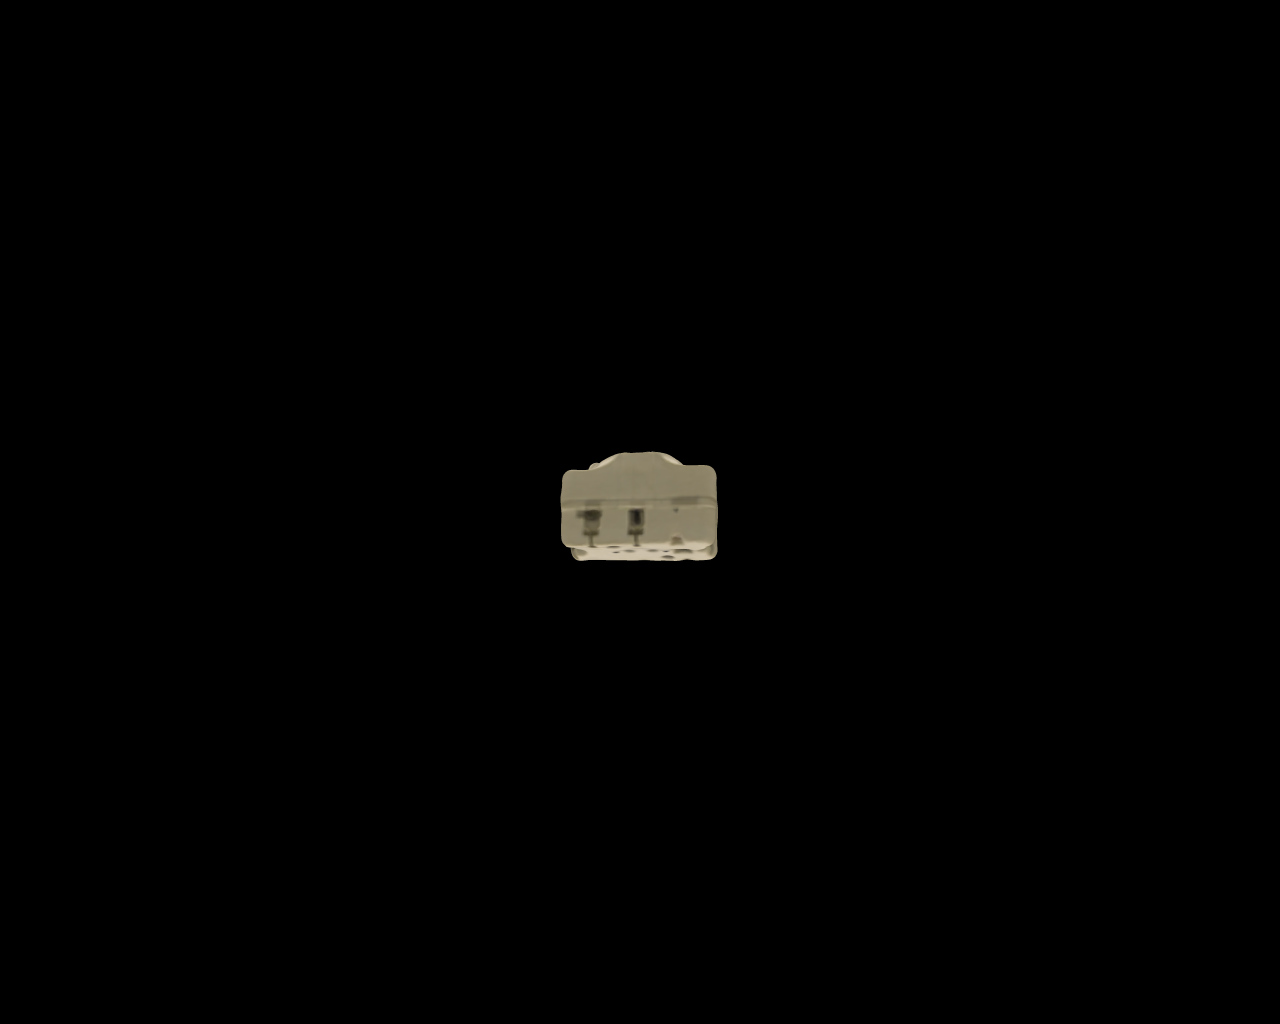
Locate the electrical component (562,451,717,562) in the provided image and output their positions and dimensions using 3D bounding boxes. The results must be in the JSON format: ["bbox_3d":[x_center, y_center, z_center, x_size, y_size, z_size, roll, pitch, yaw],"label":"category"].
[{"bbox_3d":[0.001,-0.003,0.650,0.089,0.056,0.050,-1,-15,5],"label":"electrical component"}]
